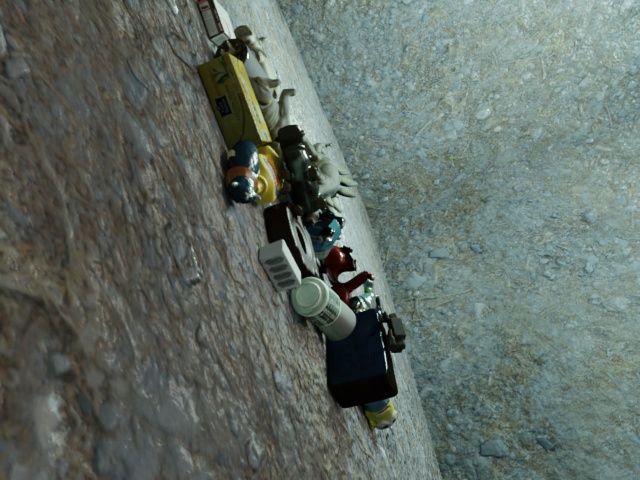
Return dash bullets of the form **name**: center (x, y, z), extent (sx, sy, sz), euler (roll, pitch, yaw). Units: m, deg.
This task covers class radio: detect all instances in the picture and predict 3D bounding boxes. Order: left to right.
- **radio**: center (0.086, 0.256, 1.182), extent (0.230, 0.131, 0.073), euler (-91, 160, -63)

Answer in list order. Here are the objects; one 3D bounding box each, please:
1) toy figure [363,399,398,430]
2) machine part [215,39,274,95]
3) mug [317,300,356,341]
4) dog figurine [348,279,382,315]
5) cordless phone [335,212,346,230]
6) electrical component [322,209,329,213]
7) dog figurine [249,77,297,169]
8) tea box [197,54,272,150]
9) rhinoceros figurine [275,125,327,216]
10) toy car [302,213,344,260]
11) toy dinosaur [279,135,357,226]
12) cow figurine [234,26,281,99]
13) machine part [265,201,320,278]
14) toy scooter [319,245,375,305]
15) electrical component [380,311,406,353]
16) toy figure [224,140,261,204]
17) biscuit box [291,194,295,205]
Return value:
- **toy figure**: center (0.143, 0.405, 1.365), extent (0.089, 0.082, 0.180), euler (-92, 158, -55)
- **machine part**: center (-0.163, -0.366, 1.185), extent (0.243, 0.079, 0.079), euler (37, 35, -71)
- **mug**: center (0.020, 0.150, 1.180), extent (0.107, 0.081, 0.110), euler (50, 25, -40)
- **dog figurine**: center (0.116, 0.224, 1.510), extent (0.219, 0.109, 0.191), euler (-83, 155, -60)
- **cordless phone**: center (0.002, -0.105, 1.597), extent (0.146, 0.089, 0.184), euler (-67, 133, -76)
- **electrical component**: center (-0.011, -0.064, 1.438), extent (0.119, 0.075, 0.047), euler (-113, 179, -59)
- **dog figurine**: center (-0.123, -0.232, 1.135), extent (0.172, 0.121, 0.190), euler (3, 83, -44)
- **tea box**: center (-0.158, -0.253, 1.015), extent (0.098, 0.068, 0.169), euler (-45, 114, -80)
- **rhinoceros figurine**: center (-0.038, -0.143, 1.108), extent (0.112, 0.073, 0.190), euler (-79, 153, -69)
- **toy car**: center (-0.003, -0.004, 1.310), extent (0.162, 0.109, 0.102), euler (-65, 159, -66)
- **toy dinosaur**: center (-0.007, -0.169, 1.359), extent (0.198, 0.105, 0.472), euler (33, 30, -23)
- **cow figurine**: center (-0.159, -0.444, 1.354), extent (0.127, 0.085, 0.194), euler (-67, 134, -68)
- **machine part**: center (-0.056, 0.007, 1.113), extent (0.179, 0.056, 0.179), euler (-21, 91, -80)
- **toy scooter**: center (0.067, 0.083, 1.413), extent (0.075, 0.135, 0.184), euler (51, 20, -60)
- **electrical component**: center (0.159, 0.203, 1.179), extent (0.078, 0.045, 0.102), euler (99, -12, -45)
- **toy figure**: center (-0.131, -0.110, 0.917), extent (0.154, 0.064, 0.057), euler (-93, -161, -46)
- **biscuit box**: center (-0.048, -0.160, 1.471), extent (0.203, 0.063, 0.059), euler (-100, 165, -48)
